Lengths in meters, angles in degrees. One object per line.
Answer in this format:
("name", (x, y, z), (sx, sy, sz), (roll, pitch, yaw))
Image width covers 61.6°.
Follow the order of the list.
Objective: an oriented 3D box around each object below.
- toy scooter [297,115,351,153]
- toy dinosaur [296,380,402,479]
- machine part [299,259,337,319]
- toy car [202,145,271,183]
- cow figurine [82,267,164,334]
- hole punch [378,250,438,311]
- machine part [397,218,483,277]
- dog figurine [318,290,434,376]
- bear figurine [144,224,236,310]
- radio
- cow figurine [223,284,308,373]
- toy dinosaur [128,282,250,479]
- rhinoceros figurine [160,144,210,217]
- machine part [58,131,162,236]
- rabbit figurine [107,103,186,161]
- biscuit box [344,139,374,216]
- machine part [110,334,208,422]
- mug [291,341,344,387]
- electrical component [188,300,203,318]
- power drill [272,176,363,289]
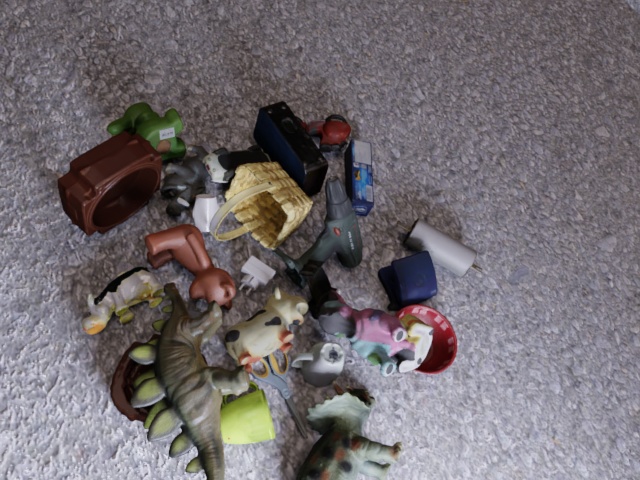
("toy scooter", (0.000, -0.262, 1.412), (0.184, 0.075, 0.135), (-3, 61, -15))
("toy dinosaur", (0.022, 0.444, 0.989), (0.192, 0.131, 0.405), (23, 60, 12))
("machine part", (-0.004, 0.106, 1.170), (0.084, 0.138, 0.039), (-35, 39, -26))
("toy car", (-0.192, -0.183, 1.290), (0.201, 0.056, 0.073), (-18, 79, -52))
("cow figurine", (-0.406, 0.115, 1.075), (0.167, 0.068, 0.098), (-29, 66, -32))
("hole punch", (0.215, 0.093, 1.263), (0.142, 0.092, 0.116), (-16, 70, -28))
("machine part", (0.297, 0.019, 1.334), (0.243, 0.079, 0.079), (31, 57, 1))
("dog figurine", (0.101, 0.181, 1.122), (0.191, 0.108, 0.219), (3, 16, -46))
("bear figurine", (-0.265, 0.068, 1.119), (0.132, 0.120, 0.196), (-24, 75, -23))
("radio", (-0.075, -0.223, 1.333), (0.073, 0.131, 0.230), (-27, 71, -26))
("cow figurine", (-0.109, 0.176, 1.113), (0.195, 0.085, 0.127), (-28, 59, -23))
("toy dinosaur", (-0.227, 0.266, 0.954), (0.199, 0.105, 0.472), (-19, 57, -15))
("rhinoceros figurine", (-0.308, -0.135, 1.254), (0.112, 0.073, 0.190), (33, 54, -9))
("machine part", (-0.431, -0.113, 1.122), (0.087, 0.201, 0.201), (42, 58, 7))
("rabbit figurine", (-0.420, -0.259, 1.283), (0.159, 0.121, 0.170), (-29, 54, -21))
("biscuit box", (0.100, -0.161, 1.390), (0.059, 0.062, 0.203), (8, 59, -13))
("machine part", (-0.304, 0.269, 1.023), (0.179, 0.056, 0.179), (7, 59, -11))
("mug", (0.000, 0.243, 1.098), (0.109, 0.107, 0.081), (15, 56, -11))
("electrical component", (-0.276, 0.165, 1.112), (0.063, 0.021, 0.094), (15, 58, -7))
("power drill", (-0.002, -0.004, 1.201), (0.207, 0.231, 0.086), (-41, 39, -20))
